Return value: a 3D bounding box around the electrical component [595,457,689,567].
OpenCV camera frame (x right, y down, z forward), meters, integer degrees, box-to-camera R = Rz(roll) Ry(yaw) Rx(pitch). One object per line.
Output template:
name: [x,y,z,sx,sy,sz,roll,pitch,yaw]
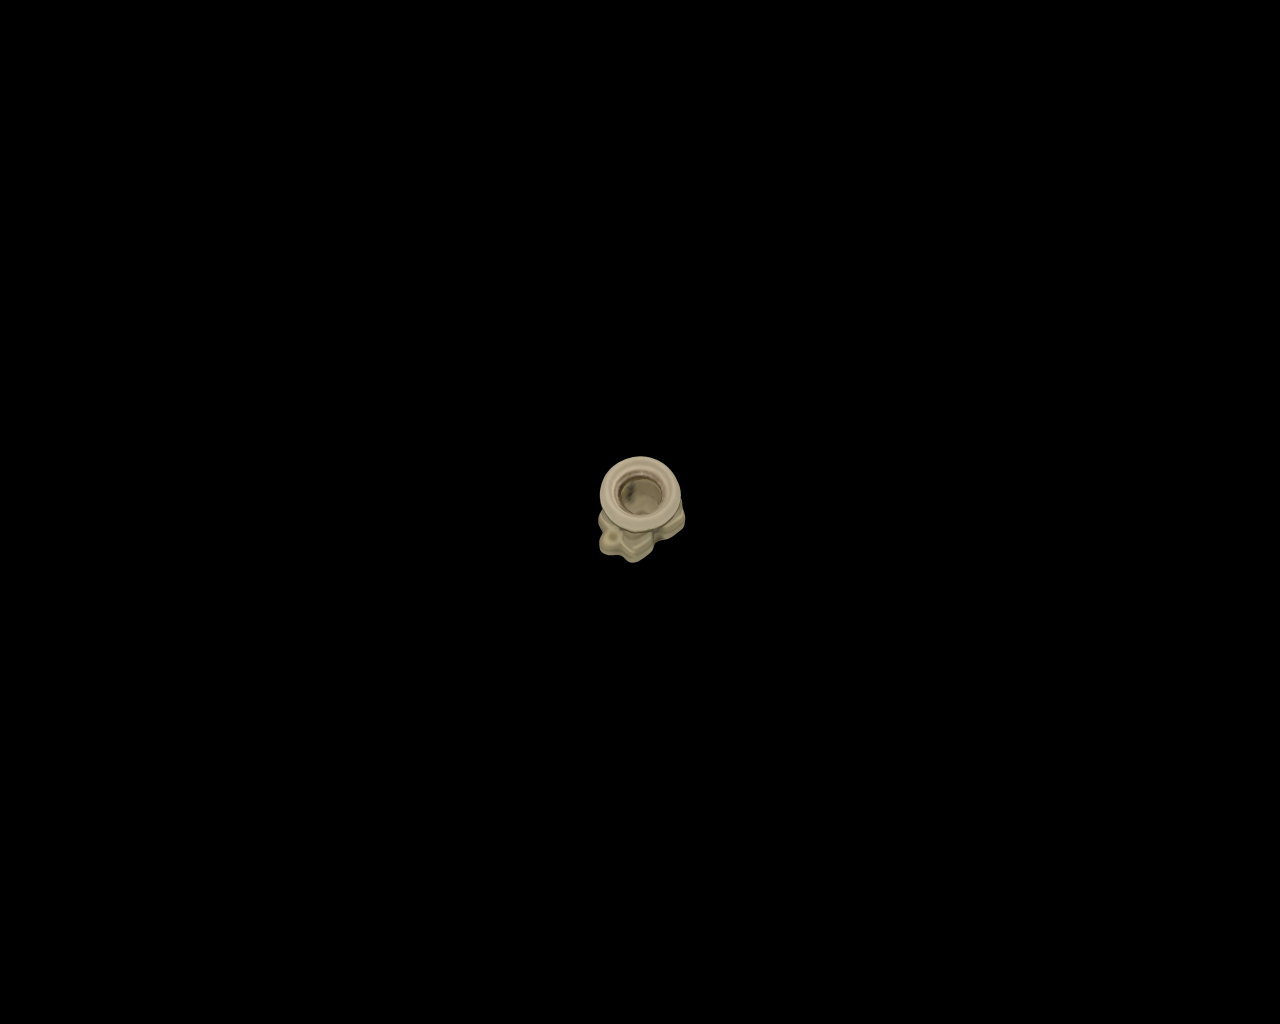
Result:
electrical component: [0.001,-0.003,0.650,0.066,0.048,0.055,-37,-19,-15]
